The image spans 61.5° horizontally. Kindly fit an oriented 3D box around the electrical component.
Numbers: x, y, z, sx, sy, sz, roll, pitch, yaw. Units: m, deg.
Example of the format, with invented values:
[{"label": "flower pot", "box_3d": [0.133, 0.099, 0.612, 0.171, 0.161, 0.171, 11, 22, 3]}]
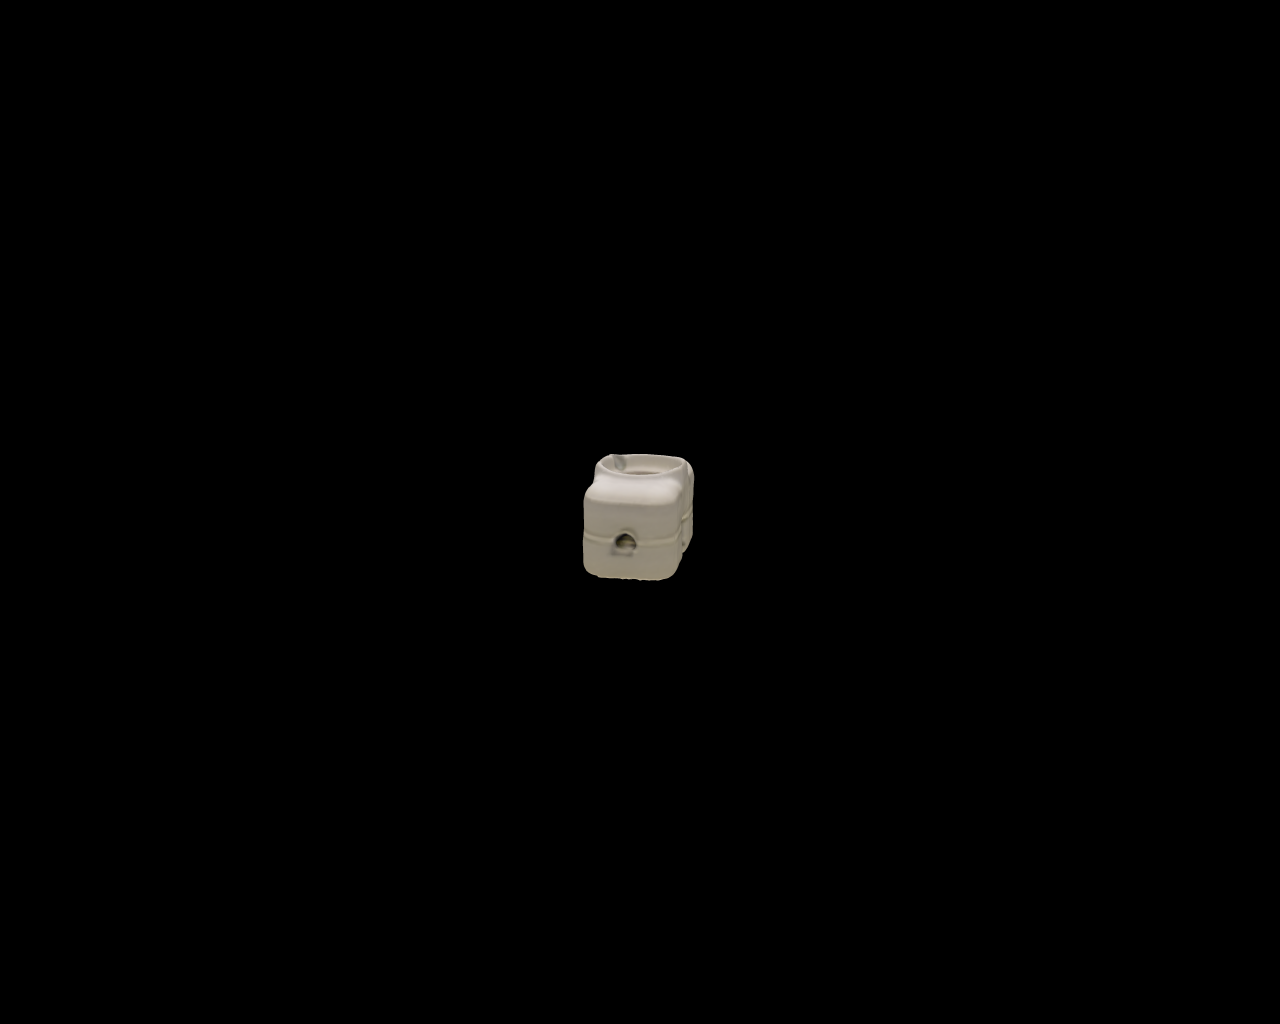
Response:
[{"label": "electrical component", "box_3d": [0.001, -0.003, 0.650, 0.054, 0.059, 0.095, 3, 16, 11]}]
